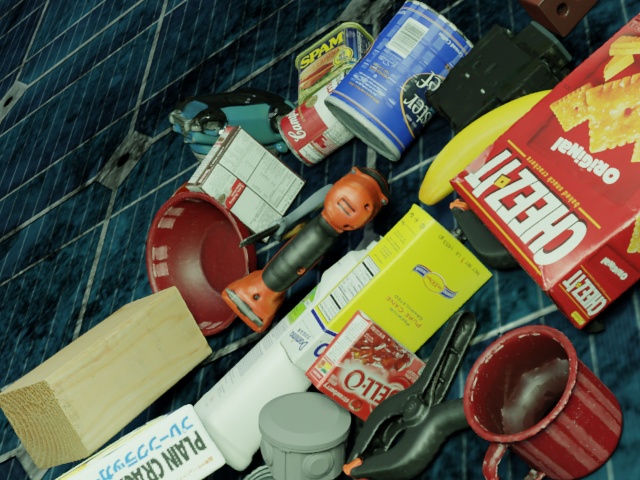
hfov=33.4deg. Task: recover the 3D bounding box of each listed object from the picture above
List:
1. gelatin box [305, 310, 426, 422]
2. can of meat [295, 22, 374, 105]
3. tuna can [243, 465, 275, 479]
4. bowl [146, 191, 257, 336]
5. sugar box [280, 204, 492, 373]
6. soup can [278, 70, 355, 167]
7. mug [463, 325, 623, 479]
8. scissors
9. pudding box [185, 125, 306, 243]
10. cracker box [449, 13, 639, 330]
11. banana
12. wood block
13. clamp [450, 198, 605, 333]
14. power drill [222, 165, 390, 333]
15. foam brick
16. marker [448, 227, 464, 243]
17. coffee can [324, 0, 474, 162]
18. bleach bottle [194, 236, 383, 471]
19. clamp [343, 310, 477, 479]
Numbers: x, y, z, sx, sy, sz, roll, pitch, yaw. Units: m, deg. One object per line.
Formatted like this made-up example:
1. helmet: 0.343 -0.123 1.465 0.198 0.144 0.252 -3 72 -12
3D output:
1. gelatin box: 0.042 0.114 0.918 0.073 0.089 0.030 -50 35 0
2. can of meat: 0.019 -0.202 1.297 0.102 0.057 0.084 -30 40 28
3. tuna can: -0.044 0.243 0.940 0.086 0.033 0.086 -31 37 27
4. bowl: -0.122 0.024 1.196 0.162 0.055 0.162 5 98 39
5. sugar box: 0.059 0.061 0.948 0.176 0.093 0.048 -48 32 5
6. soup can: 0.011 -0.140 1.233 0.102 0.068 0.068 -35 35 20
7. mug: 0.158 0.131 0.768 0.093 0.081 0.117 10 65 54
8. scissors: -0.027 -0.025 1.102 0.096 0.016 0.201 -41 -5 6
9. pudding box: -0.084 -0.064 1.227 0.039 0.113 0.090 11 64 57
10. cracker box: 0.228 -0.061 0.835 0.214 0.072 0.164 -42 39 7
11. banana: 0.174 -0.092 0.971 0.198 0.037 0.069 -19 63 25
12. wood block: -0.221 0.141 1.119 0.091 0.090 0.205 -22 11 38
13. clamp: 0.190 -0.003 0.908 0.210 0.036 0.164 5 60 48
14. power drill: -0.007 0.001 1.069 0.188 0.057 0.184 -46 -3 13
15. foam brick: 0.247 -0.255 1.081 0.078 0.053 0.051 -49 32 4
16. marker: 0.092 0.035 1.003 0.121 0.020 0.020 -48 33 3
17. coffee can: 0.087 -0.169 1.139 0.140 0.102 0.103 -51 32 -2
18. bleach bottle: -0.016 0.098 1.016 0.251 0.068 0.102 -47 12 1
19. clamp: 0.093 0.146 0.873 0.171 0.039 0.120 -51 26 5
